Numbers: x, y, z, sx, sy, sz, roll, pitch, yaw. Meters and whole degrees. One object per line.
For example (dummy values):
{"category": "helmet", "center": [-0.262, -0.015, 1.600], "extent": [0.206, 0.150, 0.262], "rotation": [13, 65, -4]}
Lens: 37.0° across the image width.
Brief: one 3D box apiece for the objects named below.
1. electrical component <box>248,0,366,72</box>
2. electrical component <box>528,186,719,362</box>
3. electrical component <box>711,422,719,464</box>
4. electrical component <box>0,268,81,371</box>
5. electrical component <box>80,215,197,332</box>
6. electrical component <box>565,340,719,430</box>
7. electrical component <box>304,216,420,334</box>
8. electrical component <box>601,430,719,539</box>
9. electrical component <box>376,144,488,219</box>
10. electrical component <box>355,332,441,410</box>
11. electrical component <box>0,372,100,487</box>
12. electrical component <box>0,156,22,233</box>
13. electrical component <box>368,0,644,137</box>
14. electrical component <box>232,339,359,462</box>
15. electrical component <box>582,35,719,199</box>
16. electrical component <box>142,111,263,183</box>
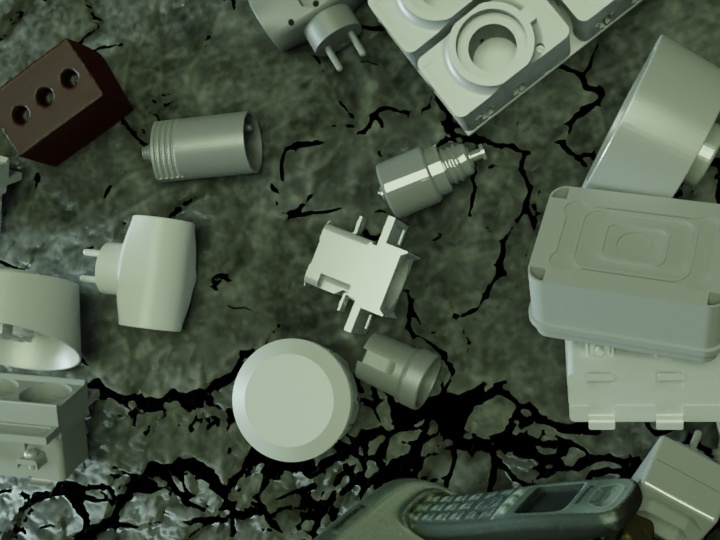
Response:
{"category": "electrical component", "center": [-0.025, -0.175, 0.741], "extent": [0.077, 0.043, 0.079], "rotation": [-32, 80, 8]}
{"category": "electrical component", "center": [0.160, 0.003, 0.629], "extent": [0.113, 0.057, 0.078], "rotation": [9, 54, 20]}
{"category": "electrical component", "center": [0.234, 0.122, 0.669], "extent": [0.035, 0.035, 0.061], "rotation": [-12, 81, 11]}
{"category": "electrical component", "center": [-0.243, 0.034, 0.748], "extent": [0.099, 0.099, 0.064], "rotation": [0, 80, 12]}
{"category": "electrical component", "center": [-0.159, 0.001, 0.756], "extent": [0.079, 0.044, 0.077], "rotation": [6, 87, 13]}
{"category": "electrical component", "center": [0.189, 0.060, 0.662], "extent": [0.121, 0.063, 0.078], "rotation": [-2, 126, 12]}
{"category": "electrical component", "center": [0.000, 0.000, 0.725], "extent": [0.064, 0.042, 0.081], "rotation": [21, 90, 16]}
{"category": "electrical component", "center": [0.194, 0.131, 0.661], "extent": [0.047, 0.083, 0.075], "rotation": [28, 54, 13]}
{"category": "electrical component", "center": [0.047, -0.064, 0.719], "extent": [0.078, 0.040, 0.040], "rotation": [-22, 82, 10]}
{"category": "electrical component", "center": [0.025, 0.066, 0.716], "extent": [0.046, 0.040, 0.040], "rotation": [23, 91, 19]}
{"category": "electrical component", "center": [-0.256, 0.110, 0.758], "extent": [0.121, 0.078, 0.063], "rotation": [3, 108, 12]}
{"category": "electrical component", "center": [-0.323, -0.061, 0.786], "extent": [0.121, 0.078, 0.063], "rotation": [15, 111, 13]}
{"category": "electrical component", "center": [0.111, -0.191, 0.705], "extent": [0.186, 0.060, 0.105], "rotation": [-38, 79, 7]}
{"category": "electrical component", "center": [-0.041, 0.086, 0.721], "extent": [0.080, 0.051, 0.080], "rotation": [-1, 85, 12]}
{"category": "electrical component", "center": [0.187, -0.082, 0.659], "extent": [0.060, 0.108, 0.108], "rotation": [27, 92, 7]}
{"category": "electrical component", "center": [-0.113, -0.086, 0.754], "extent": [0.081, 0.043, 0.043], "rotation": [-5, 85, 12]}
